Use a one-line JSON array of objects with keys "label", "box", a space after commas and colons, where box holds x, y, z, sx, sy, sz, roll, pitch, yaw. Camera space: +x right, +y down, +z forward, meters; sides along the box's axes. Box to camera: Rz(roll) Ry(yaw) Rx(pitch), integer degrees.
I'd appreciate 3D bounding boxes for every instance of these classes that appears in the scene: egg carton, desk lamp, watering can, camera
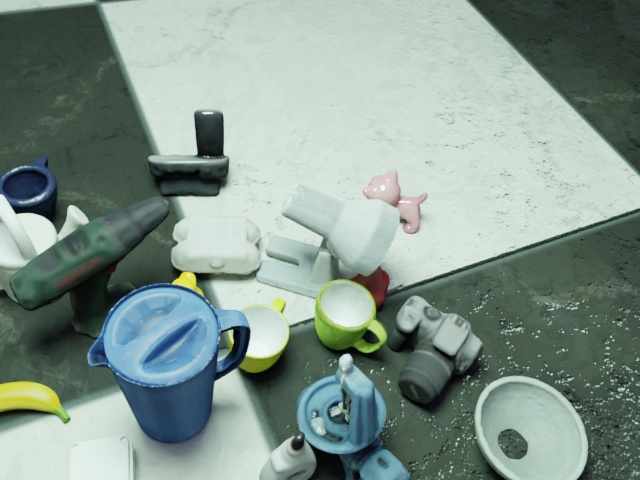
[{"label": "egg carton", "box": [-0.176, 0.011, 0.980, 0.150, 0.069, 0.107, 1, 53, -10]}, {"label": "desk lamp", "box": [0.009, 0.003, 0.927, 0.203, 0.213, 0.118, 15, 52, 1]}, {"label": "watering can", "box": [-0.439, 0.003, 0.860, 0.100, 0.194, 0.173, 30, 54, 13]}, {"label": "camera", "box": [0.168, 0.174, 0.898, 0.143, 0.101, 0.137, 32, 55, 15]}]

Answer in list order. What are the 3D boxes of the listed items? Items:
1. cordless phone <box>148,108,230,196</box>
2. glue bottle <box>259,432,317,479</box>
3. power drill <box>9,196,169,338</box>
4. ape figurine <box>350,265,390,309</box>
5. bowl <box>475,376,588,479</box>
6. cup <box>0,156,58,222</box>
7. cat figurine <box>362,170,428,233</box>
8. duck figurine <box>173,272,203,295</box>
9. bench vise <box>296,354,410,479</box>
[{"label": "cordless phone", "box": [-0.237, -0.171, 1.034, 0.148, 0.185, 0.094, -4, 54, -13]}, {"label": "glue bottle", "box": [-0.036, 0.281, 0.735, 0.078, 0.173, 0.037, -21, 59, -23]}, {"label": "power drill", "box": [-0.318, 0.048, 0.838, 0.230, 0.208, 0.075, -31, 63, -28]}, {"label": "ape figurine", "box": [0.085, 0.070, 0.967, 0.078, 0.092, 0.076, 2, 53, -8]}, {"label": "bowl", "box": [0.300, 0.293, 0.848, 0.167, 0.075, 0.167, 5, 53, -6]}, {"label": "cup", "box": [-0.484, -0.076, 0.975, 0.091, 0.095, 0.118, 9, 52, -3]}, {"label": "cat figurine", "box": [0.138, -0.079, 1.074, 0.128, 0.118, 0.067, 9, 52, -3]}, {"label": "duck figurine", "box": [-0.216, 0.099, 0.896, 0.077, 0.086, 0.104, 10, 52, -2]}, {"label": "bench vise", "box": [0.061, 0.242, 0.752, 0.207, 0.220, 0.122, 32, 54, 14]}]
